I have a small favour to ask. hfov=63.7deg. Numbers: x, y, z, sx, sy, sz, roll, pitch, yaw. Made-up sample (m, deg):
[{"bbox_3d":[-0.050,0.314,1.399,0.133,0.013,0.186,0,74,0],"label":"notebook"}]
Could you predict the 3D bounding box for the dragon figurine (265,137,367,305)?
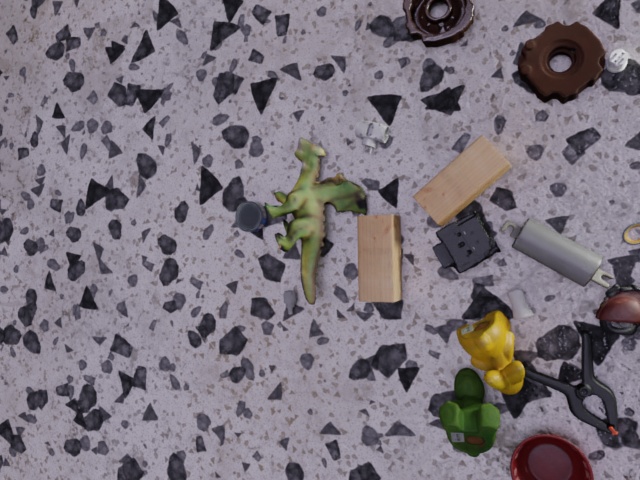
[{"bbox_3d":[0.004,-0.066,1.318,0.242,0.122,0.414,-24,79,11],"label":"dragon figurine"}]
